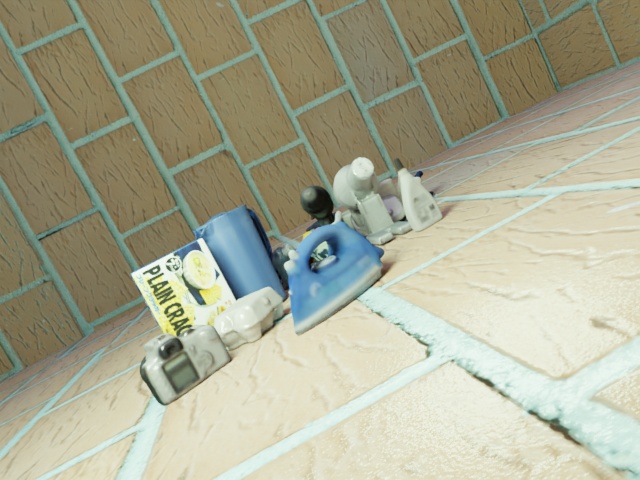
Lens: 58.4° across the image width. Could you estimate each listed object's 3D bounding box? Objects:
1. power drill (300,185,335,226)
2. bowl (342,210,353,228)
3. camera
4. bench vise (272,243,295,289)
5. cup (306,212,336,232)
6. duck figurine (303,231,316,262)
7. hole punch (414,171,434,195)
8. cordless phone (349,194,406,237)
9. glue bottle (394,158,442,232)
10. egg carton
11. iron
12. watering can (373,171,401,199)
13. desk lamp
[{"bbox_3d":[0.022,-0.031,1.305,0.075,0.208,0.229,-27,6,4],"label":"power drill"},{"bbox_3d":[0.145,-0.076,1.800,0.167,0.075,0.167,-27,6,3],"label":"bowl"},{"bbox_3d":[-0.255,0.206,1.001,0.143,0.101,0.136,-32,8,-37],"label":"camera"},{"bbox_3d":[-0.164,0.036,1.480,0.207,0.220,0.121,-26,6,8],"label":"bench vise"},{"bbox_3d":[0.025,-0.021,1.756,0.117,0.095,0.092,-26,6,10],"label":"cup"},{"bbox_3d":[-0.021,0.016,1.682,0.078,0.086,0.104,-29,6,-18],"label":"duck figurine"},{"bbox_3d":[0.286,-0.153,1.765,0.101,0.091,0.109,-25,7,20],"label":"hole punch"},{"bbox_3d":[0.137,-0.106,1.558,0.147,0.185,0.094,-27,6,-1],"label":"cordless phone"},{"bbox_3d":[0.213,-0.110,1.314,0.078,0.173,0.037,-29,7,-19],"label":"glue bottle"},{"bbox_3d":[-0.135,0.150,1.113,0.107,0.069,0.150,-24,7,25],"label":"egg carton"},{"bbox_3d":[0.005,0.048,1.028,0.118,0.141,0.259,-22,8,40],"label":"iron"},{"bbox_3d":[0.177,-0.144,1.662,0.173,0.194,0.100,-29,7,-18],"label":"watering can"},{"bbox_3d":[0.126,-0.103,1.449,0.118,0.213,0.203,-28,6,-10],"label":"desk lamp"}]
